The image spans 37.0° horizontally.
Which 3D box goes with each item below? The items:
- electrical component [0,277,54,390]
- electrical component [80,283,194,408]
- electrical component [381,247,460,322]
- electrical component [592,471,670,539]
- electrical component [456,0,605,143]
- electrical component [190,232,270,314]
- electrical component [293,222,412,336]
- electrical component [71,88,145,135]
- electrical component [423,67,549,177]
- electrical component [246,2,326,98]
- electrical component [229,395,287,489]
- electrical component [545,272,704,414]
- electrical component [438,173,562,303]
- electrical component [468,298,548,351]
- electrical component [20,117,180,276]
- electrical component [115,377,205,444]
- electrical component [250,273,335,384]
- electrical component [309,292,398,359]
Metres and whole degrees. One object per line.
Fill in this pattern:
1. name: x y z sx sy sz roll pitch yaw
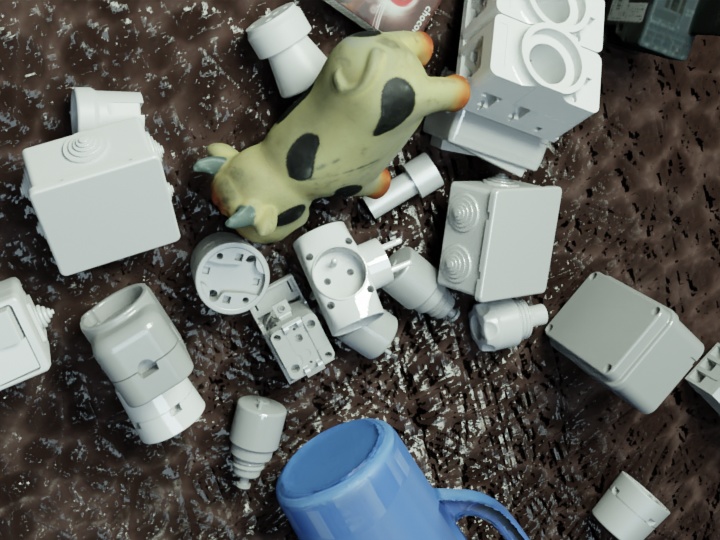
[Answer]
1. electrical component: -0.264 0.051 0.765 0.096 0.061 0.061 -23 111 -10
2. electrical component: -0.163 0.049 0.778 0.054 0.095 0.059 -32 112 -7
3. electrical component: 0.050 0.015 0.866 0.078 0.040 0.040 39 91 -23
4. electrical component: 0.245 0.219 0.978 0.055 0.055 0.047 38 95 -23
5. electrical component: 0.128 -0.183 0.784 0.089 0.062 0.150 17 67 -21
6. electrical component: -0.100 0.000 0.810 0.055 0.047 0.055 -5 106 -16
7. electrical component: 0.000 0.000 0.819 0.079 0.044 0.077 -22 79 -10
8. electrical component: -0.178 -0.108 0.759 0.046 0.040 0.040 -3 106 -22
9. electrical component: 0.094 -0.115 0.831 0.096 0.062 0.061 16 100 -21
10. electrical component: -0.051 -0.160 0.782 0.045 0.045 0.055 -34 112 -6
11. electrical component: -0.085 0.136 0.857 0.040 0.040 0.078 10 102 -20
12. electrical component: 0.216 0.057 0.891 0.057 0.113 0.078 40 91 -26
13. electrical component: 0.109 -0.026 0.852 0.100 0.048 0.099 -6 108 -46
14. electrical component: 0.125 0.042 0.896 0.062 0.043 0.043 -11 108 -16
15. electrical component: -0.181 -0.052 0.751 0.100 0.048 0.099 -18 143 -12
16. electrical component: -0.153 0.097 0.818 0.055 0.055 0.047 -30 108 -8
17. electrical component: -0.051 0.050 0.831 0.042 0.064 0.081 -29 112 -7
18. electrical component: -0.006 0.038 0.854 0.078 0.040 0.040 35 93 -21
